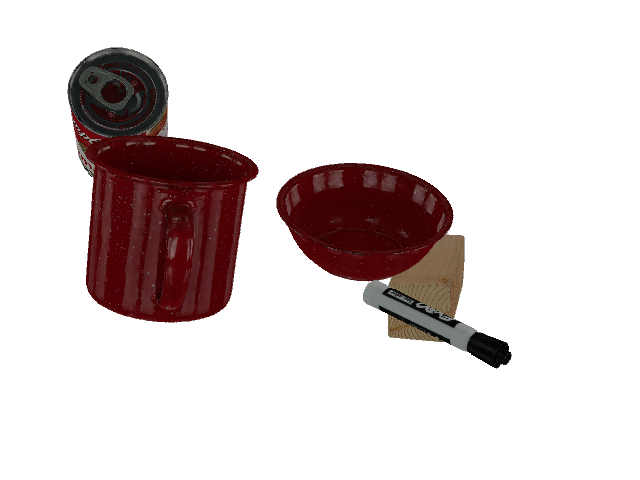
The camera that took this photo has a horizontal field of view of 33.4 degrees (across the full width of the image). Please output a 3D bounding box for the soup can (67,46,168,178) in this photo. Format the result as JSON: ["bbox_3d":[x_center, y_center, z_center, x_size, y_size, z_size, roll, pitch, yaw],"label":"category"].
[{"bbox_3d":[-0.145,-0.086,0.773,0.068,0.068,0.102,0,-18,-9],"label":"soup can"}]

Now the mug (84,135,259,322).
[{"bbox_3d":[-0.082,-0.002,0.576,0.093,0.081,0.117,3,19,-17],"label":"mug"}]

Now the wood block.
[{"bbox_3d":[0.163,0.067,1.620,0.091,0.090,0.206,4,22,12],"label":"wood block"}]

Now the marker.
[{"bbox_3d":[0.080,0.058,0.742,0.121,0.020,0.020,25,16,37],"label":"marker"}]

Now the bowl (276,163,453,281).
[{"bbox_3d":[0.039,-0.010,0.982,0.162,0.055,0.162,3,32,-2],"label":"bowl"}]
